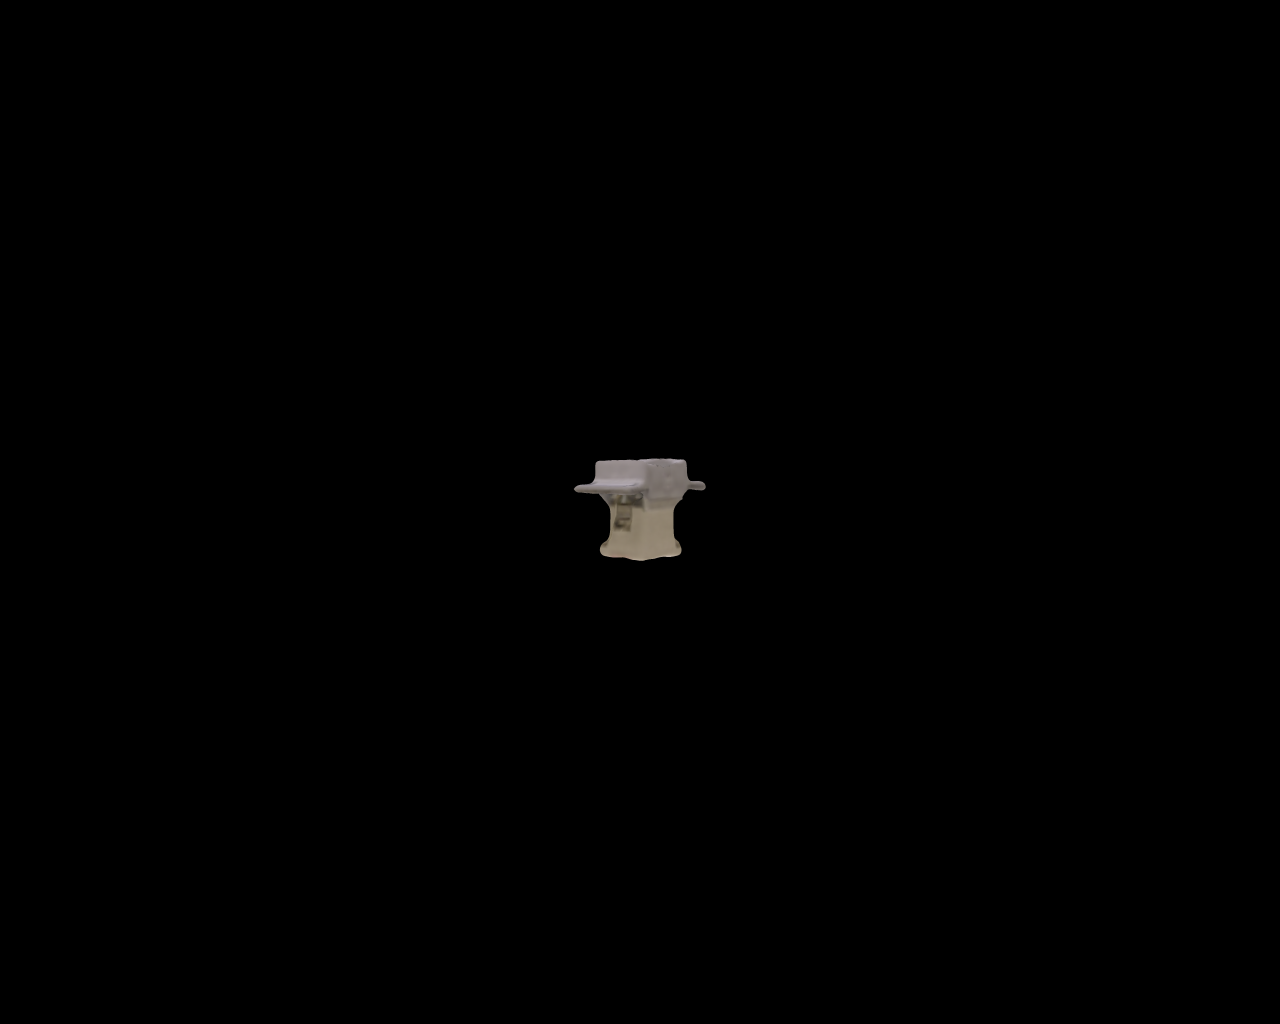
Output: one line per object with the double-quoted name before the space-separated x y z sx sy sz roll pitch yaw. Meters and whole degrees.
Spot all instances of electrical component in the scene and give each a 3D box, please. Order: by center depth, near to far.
"electrical component" 0.001 -0.003 0.650 0.042 0.063 0.081 4 6 39
